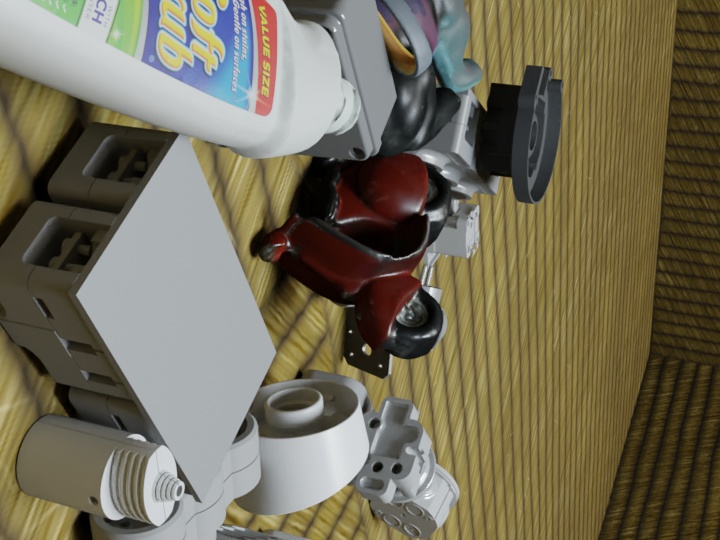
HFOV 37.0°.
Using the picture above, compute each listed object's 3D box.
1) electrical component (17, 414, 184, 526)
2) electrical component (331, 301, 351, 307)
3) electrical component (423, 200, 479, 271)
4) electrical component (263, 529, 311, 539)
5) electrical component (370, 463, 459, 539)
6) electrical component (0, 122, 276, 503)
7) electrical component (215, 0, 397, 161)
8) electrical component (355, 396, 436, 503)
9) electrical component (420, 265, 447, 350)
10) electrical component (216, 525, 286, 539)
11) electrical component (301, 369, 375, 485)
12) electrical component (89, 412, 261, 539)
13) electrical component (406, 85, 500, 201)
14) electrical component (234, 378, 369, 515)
[{"bbox_3d":[-0.125,0.102,0.540,0.043,0.081,0.043,10,90,-69],"label":"electrical component"},{"bbox_3d":[0.000,0.000,0.852,0.055,0.066,0.048,-28,110,-39],"label":"electrical component"},{"bbox_3d":[0.082,-0.041,1.037,0.042,0.064,0.081,-51,145,-50],"label":"electrical component"},{"bbox_3d":[-0.051,0.248,0.834,0.095,0.054,0.059,69,37,-54],"label":"electrical component"},{"bbox_3d":[0.053,0.222,1.058,0.051,0.080,0.080,-56,149,-38],"label":"electrical component"},{"bbox_3d":[-0.113,0.026,0.566,0.186,0.060,0.105,74,32,-48],"label":"electrical component"},{"bbox_3d":[-0.043,-0.121,0.616,0.108,0.109,0.056,73,31,-50],"label":"electrical component"},{"bbox_3d":[0.026,0.145,0.830,0.057,0.058,0.078,61,43,-54],"label":"electrical component"},{"bbox_3d":[0.057,0.034,1.029,0.077,0.044,0.079,6,97,-69],"label":"electrical component"},{"bbox_3d":[-0.091,0.215,0.726,0.083,0.047,0.075,34,68,-67],"label":"electrical component"},{"bbox_3d":[-0.023,0.130,0.856,0.095,0.054,0.059,70,36,-52],"label":"electrical component"},{"bbox_3d":[-0.107,0.147,0.648,0.138,0.052,0.073,-45,139,-56],"label":"electrical component"},{"bbox_3d":[0.064,-0.107,0.923,0.150,0.089,0.061,26,75,-68],"label":"electrical component"},{"bbox_3d":[-0.044,0.118,0.741,0.099,0.099,0.064,-41,130,-59],"label":"electrical component"}]
